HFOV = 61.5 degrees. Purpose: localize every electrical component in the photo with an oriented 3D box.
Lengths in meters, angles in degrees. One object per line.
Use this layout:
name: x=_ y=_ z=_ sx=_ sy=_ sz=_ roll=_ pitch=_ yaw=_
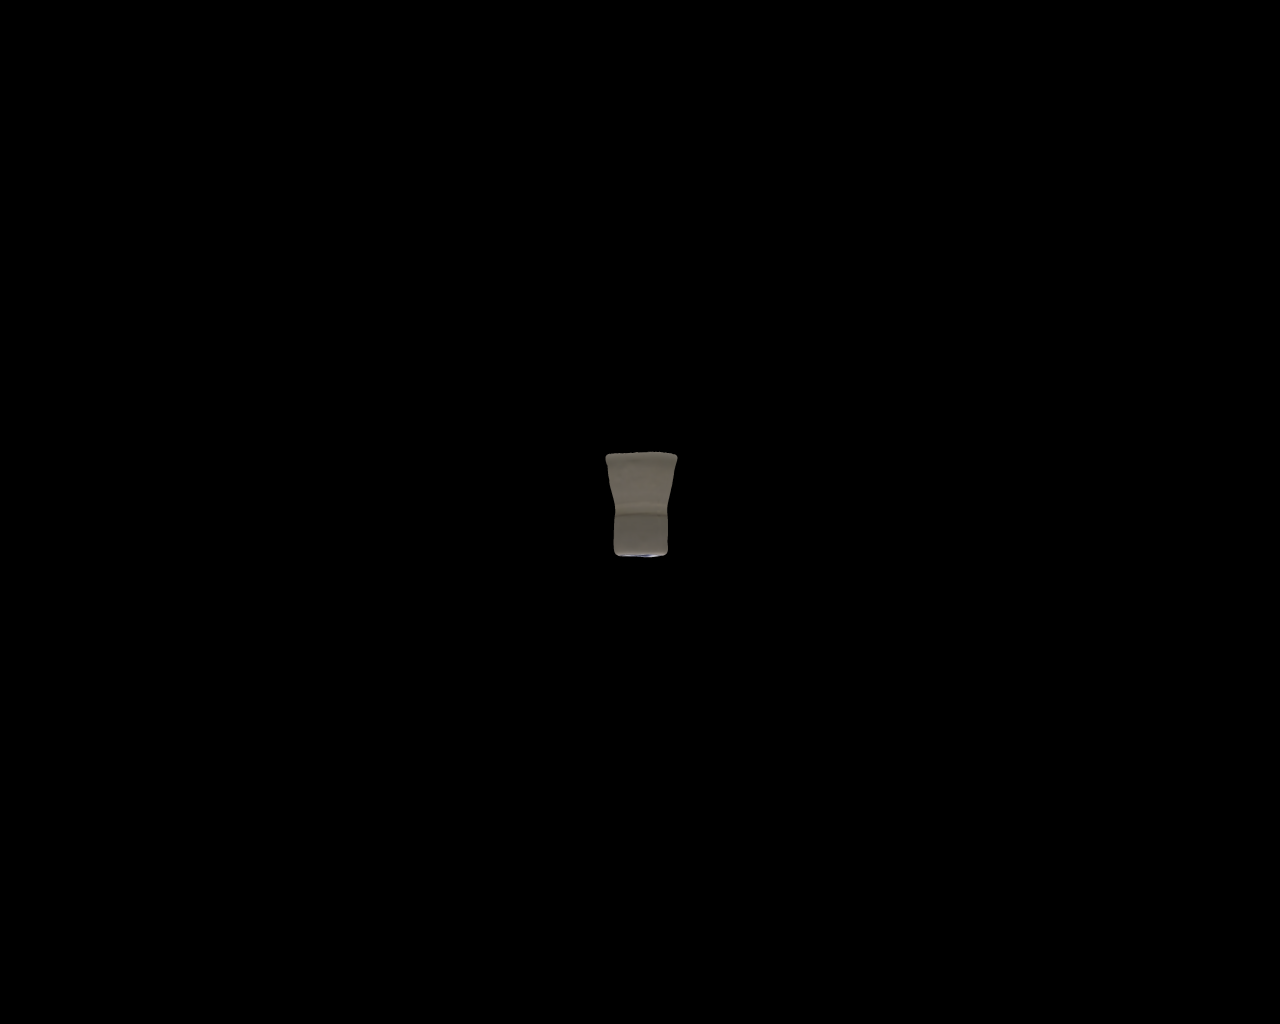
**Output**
electrical component: x=0.001 y=-0.003 z=0.650 sx=0.044 sy=0.065 sz=0.044 roll=0 pitch=-5 yaw=0
